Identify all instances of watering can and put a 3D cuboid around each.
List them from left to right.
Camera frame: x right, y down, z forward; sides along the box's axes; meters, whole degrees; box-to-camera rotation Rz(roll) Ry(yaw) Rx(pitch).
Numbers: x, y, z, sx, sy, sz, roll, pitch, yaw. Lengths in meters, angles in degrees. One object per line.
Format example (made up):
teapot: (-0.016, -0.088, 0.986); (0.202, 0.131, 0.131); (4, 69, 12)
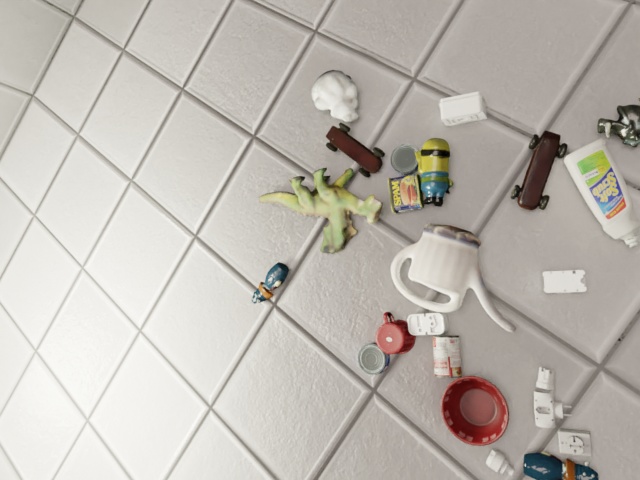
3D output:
watering can: (0.350, 0.084, 1.313); (0.349, 0.103, 0.224); (19, 89, 30)

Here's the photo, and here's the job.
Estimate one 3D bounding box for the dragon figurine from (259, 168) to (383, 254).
dragon figurine: (0.005, -0.077, 1.528); (0.407, 0.122, 0.244); (-17, 82, 31)

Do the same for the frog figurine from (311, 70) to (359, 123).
frog figurine: (0.049, -0.426, 1.550); (0.137, 0.120, 0.163); (-16, 62, 4)
